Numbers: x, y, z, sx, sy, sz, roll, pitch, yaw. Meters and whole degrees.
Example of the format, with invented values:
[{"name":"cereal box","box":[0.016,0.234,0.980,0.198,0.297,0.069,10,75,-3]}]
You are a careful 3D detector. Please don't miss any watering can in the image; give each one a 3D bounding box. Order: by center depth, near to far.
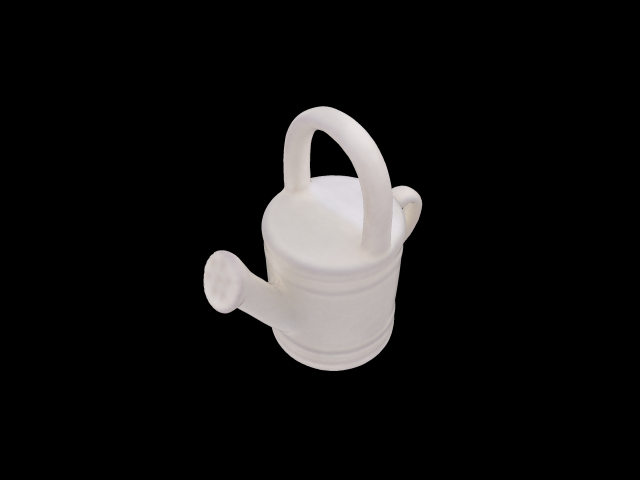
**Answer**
[{"name":"watering can","box":[0.005,0.003,0.399,0.100,0.194,0.173,22,49,21]}]
